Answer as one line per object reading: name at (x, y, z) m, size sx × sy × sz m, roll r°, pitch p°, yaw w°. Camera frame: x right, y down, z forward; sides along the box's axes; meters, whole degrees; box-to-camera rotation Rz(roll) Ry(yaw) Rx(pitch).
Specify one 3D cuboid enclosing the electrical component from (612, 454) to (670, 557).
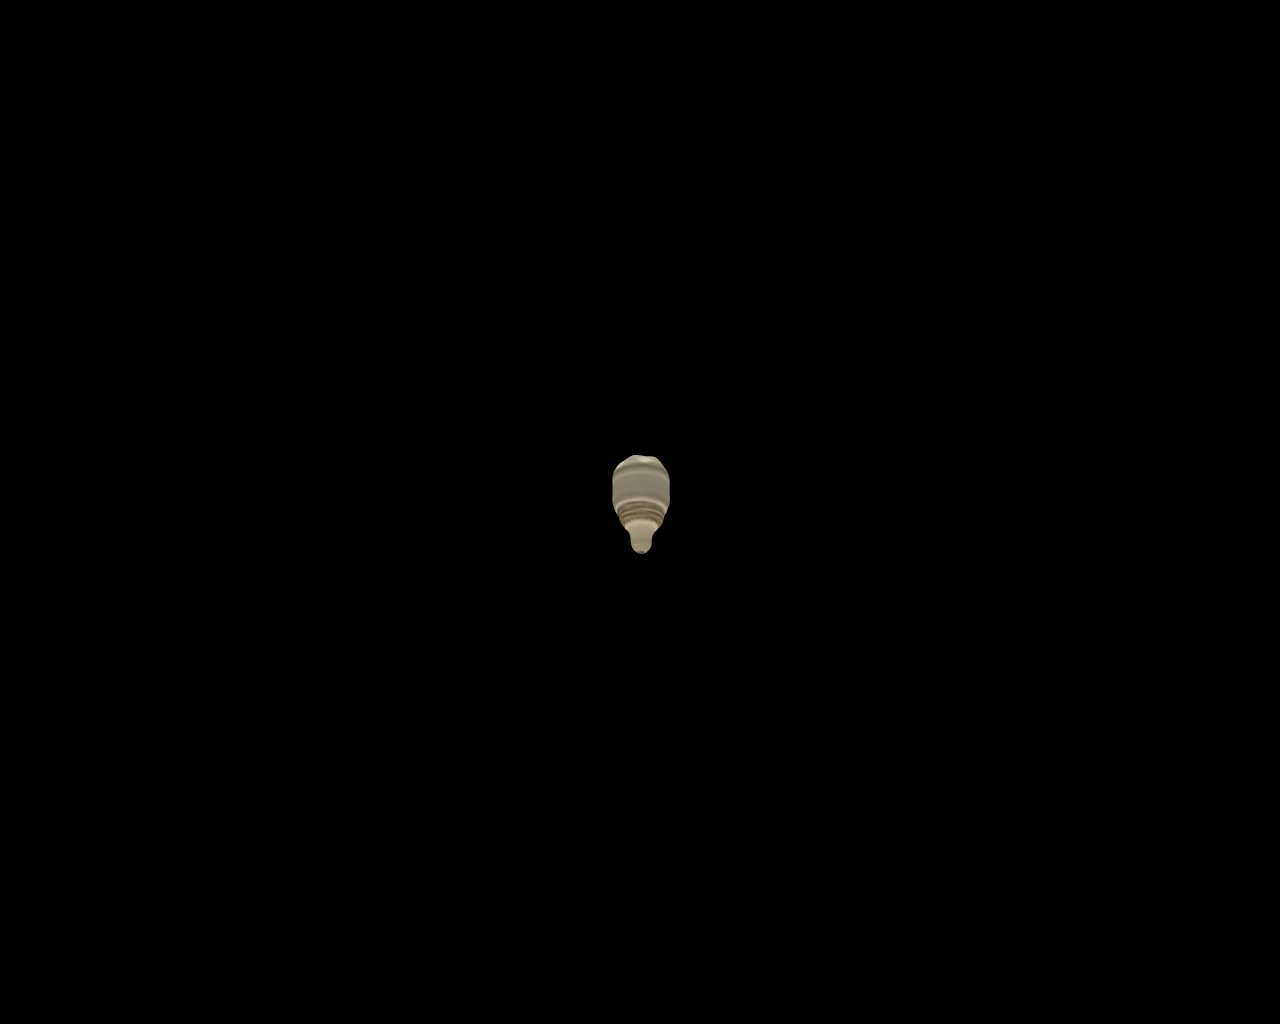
electrical component at (0.001, -0.003, 0.650) m, size 0.035 × 0.061 × 0.035 m, roll 0°, pitch -27°, yaw 0°
